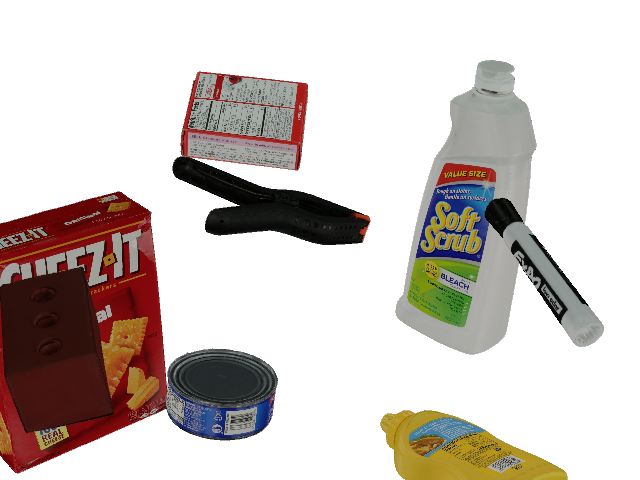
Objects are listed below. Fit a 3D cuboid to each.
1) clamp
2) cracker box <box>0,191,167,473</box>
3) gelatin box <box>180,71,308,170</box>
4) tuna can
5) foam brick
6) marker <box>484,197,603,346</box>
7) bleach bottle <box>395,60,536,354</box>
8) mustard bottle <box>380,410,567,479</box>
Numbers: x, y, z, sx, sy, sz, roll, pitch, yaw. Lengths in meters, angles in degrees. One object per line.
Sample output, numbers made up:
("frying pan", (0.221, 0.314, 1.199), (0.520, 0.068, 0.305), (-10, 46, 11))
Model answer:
("clamp", (-0.043, -0.027, 1.087), (0.209, 0.036, 0.164), (14, 20, -18))
("cracker box", (-0.228, 0.082, 0.969), (0.163, 0.214, 0.072), (-19, 30, -34))
("gelatin box", (-0.056, -0.090, 0.801), (0.089, 0.073, 0.030), (6, -45, -1))
("tuna can", (-0.077, 0.120, 0.834), (0.086, 0.034, 0.086), (6, 22, -3))
("foam brick", (-0.155, 0.064, 0.625), (0.053, 0.051, 0.078), (-13, 41, -10))
("marker", (0.128, 0.014, 0.625), (0.020, 0.020, 0.121), (0, 38, -23))
("bleach bottle", (0.125, -0.031, 0.903), (0.103, 0.251, 0.067), (27, 37, 35))
("mustard bottle", (0.125, 0.203, 0.985), (0.096, 0.058, 0.192), (-16, 25, -36))
